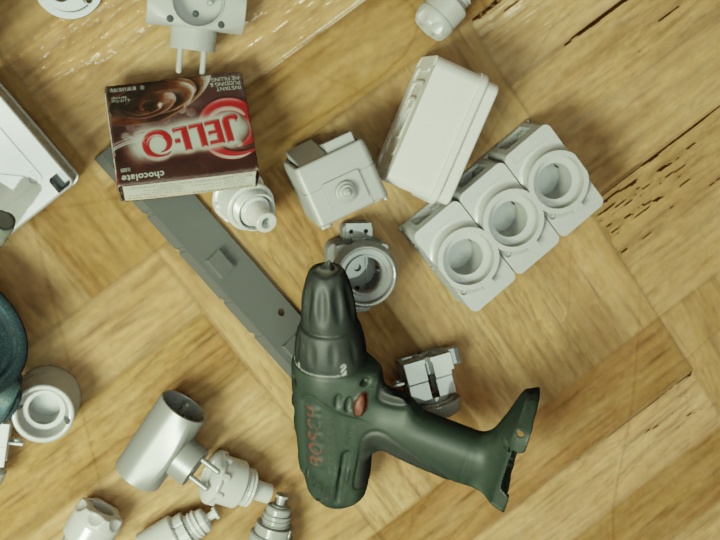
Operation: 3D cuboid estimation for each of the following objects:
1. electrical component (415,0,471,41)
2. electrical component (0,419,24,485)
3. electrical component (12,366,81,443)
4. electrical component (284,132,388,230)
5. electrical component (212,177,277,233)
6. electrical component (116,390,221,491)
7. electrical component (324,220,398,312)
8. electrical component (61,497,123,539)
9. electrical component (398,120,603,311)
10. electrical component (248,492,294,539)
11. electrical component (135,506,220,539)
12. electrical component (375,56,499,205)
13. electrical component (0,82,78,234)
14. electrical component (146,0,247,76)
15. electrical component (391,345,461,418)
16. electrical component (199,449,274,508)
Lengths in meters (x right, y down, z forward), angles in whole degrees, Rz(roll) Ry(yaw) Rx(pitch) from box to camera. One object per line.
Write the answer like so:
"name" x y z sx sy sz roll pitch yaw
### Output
"electrical component" 0.076 -0.224 0.904 0.035 0.035 0.061 43 88 -16
"electrical component" -0.315 0.149 0.891 0.066 0.048 0.055 8 91 -13
"electrical component" -0.261 0.112 0.893 0.055 0.047 0.055 -2 101 -11
"electrical component" -0.022 -0.077 0.880 0.062 0.096 0.061 -26 104 -5
"electrical component" -0.090 -0.052 0.886 0.048 0.062 0.048 -17 126 -25
"electrical component" -0.155 0.156 0.913 0.079 0.043 0.077 36 103 5
"electrical component" 0.000 0.000 0.920 0.058 0.057 0.078 -2 101 -11
"electrical component" -0.236 0.230 0.924 0.043 0.043 0.062 30 95 -15
"electrical component" 0.123 -0.047 0.934 0.150 0.062 0.089 -40 106 -2
"electrical component" -0.078 0.236 0.959 0.040 0.040 0.078 13 98 -14
"electrical component" -0.159 0.232 0.942 0.078 0.040 0.040 -31 105 -5
"electrical component" 0.062 -0.116 0.900 0.057 0.078 0.113 22 96 -12
"electrical component" -0.298 -0.079 0.843 0.109 0.056 0.108 -39 106 -2
"electrical component" -0.133 -0.196 0.861 0.077 0.044 0.079 4 100 -12
"electrical component" 0.062 0.103 0.960 0.066 0.048 0.055 -15 96 -8
"electrical component" -0.107 0.188 0.942 0.062 0.048 0.048 22 96 -22
